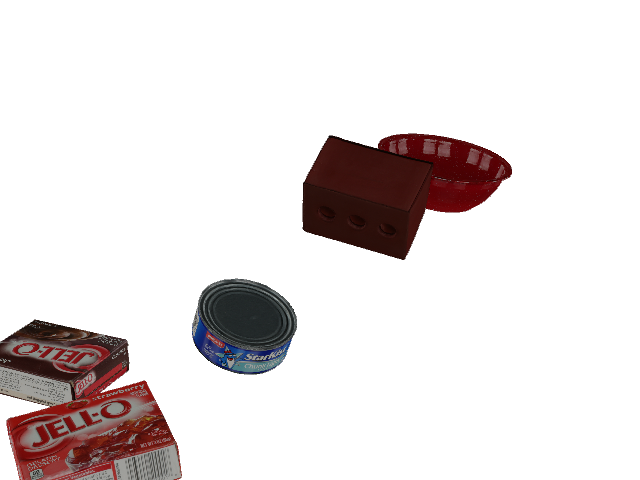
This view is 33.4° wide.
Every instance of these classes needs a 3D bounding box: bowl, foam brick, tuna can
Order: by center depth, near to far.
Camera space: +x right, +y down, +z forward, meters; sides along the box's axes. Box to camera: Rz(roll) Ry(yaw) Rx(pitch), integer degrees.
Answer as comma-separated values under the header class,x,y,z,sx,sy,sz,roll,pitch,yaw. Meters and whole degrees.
class,x,y,z,sx,sy,sz,roll,pitch,yaw
foam brick,0.033,-0.030,0.742,0.078,0.051,0.053,16,-40,13
tuna can,-0.065,0.073,0.902,0.086,0.034,0.086,13,36,-10
bowl,0.143,-0.076,1.273,0.162,0.055,0.162,8,24,-4

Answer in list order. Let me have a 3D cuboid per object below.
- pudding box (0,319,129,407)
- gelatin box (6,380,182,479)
class,x,y,z,sx,sy,sz,roll,pitch,yaw
pudding box,-0.251,0.117,1.005,0.114,0.039,0.089,7,22,23
gelatin box,-0.135,0.122,0.630,0.089,0.030,0.073,-13,27,-18
